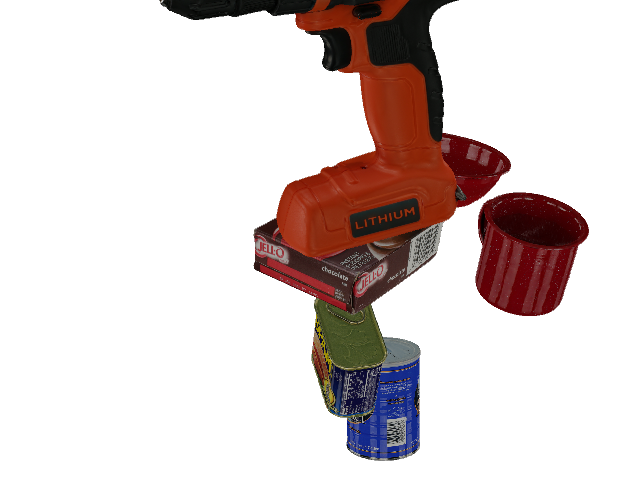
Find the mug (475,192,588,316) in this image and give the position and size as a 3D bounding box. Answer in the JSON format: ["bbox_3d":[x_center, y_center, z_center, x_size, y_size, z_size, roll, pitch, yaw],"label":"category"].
[{"bbox_3d":[0.181,0.008,0.975,0.093,0.081,0.117,-13,38,-28],"label":"mug"}]

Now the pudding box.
[{"bbox_3d":[0.021,0.001,0.761,0.090,0.039,0.113,24,33,30],"label":"pudding box"}]

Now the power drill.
[{"bbox_3d":[0.009,-0.086,0.569,0.184,0.188,0.057,-14,35,-16],"label":"power drill"}]

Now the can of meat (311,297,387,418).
[{"bbox_3d":[0.026,0.114,1.067,0.057,0.084,0.102,-6,45,-12],"label":"can of meat"}]

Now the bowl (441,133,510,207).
[{"bbox_3d":[0.143,-0.082,1.281,0.162,0.055,0.162,7,23,-3],"label":"bowl"}]

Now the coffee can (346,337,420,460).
[{"bbox_3d":[0.085,0.214,1.457,0.103,0.140,0.103,-1,14,0],"label":"coffee can"}]
